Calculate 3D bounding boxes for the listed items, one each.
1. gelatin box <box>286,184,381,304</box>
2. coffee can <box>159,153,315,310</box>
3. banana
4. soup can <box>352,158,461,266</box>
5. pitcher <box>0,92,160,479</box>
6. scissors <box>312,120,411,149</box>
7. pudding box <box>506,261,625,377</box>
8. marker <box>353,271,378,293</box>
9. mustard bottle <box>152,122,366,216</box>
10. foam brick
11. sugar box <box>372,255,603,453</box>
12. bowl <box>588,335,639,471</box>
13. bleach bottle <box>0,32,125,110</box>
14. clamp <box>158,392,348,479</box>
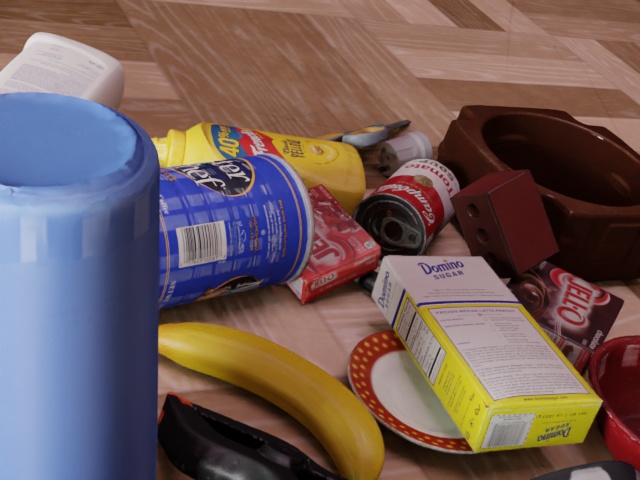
[{"bbox_3d":[-0.006,0.001,0.860,0.073,0.030,0.089,-23,53,-25],"label":"gelatin box"},{"bbox_3d":[-0.089,-0.006,0.786,0.140,0.103,0.103,-11,41,-39],"label":"coffee can"},{"bbox_3d":[-0.025,0.103,0.709,0.198,0.037,0.069,34,34,26],"label":"banana"},{"bbox_3d":[0.078,-0.025,0.936,0.068,0.069,0.102,26,31,14],"label":"soup can"},{"bbox_3d":[-0.147,0.050,0.533,0.149,0.243,0.145,11,33,2],"label":"pitcher"},{"bbox_3d":[0.037,-0.107,1.087,0.096,0.016,0.201,-7,9,11],"label":"scissors"},{"bbox_3d":[0.193,0.063,0.880,0.090,0.039,0.113,27,32,16],"label":"pudding box"},{"bbox_3d":[0.011,0.014,0.887,0.121,0.020,0.020,33,34,23],"label":"marker"},{"bbox_3d":[-0.060,-0.065,0.938,0.191,0.058,0.096,8,32,-15],"label":"mustard bottle"},{"bbox_3d":[0.154,-0.014,0.889,0.051,0.078,0.053,-27,11,-25],"label":"foam brick"},{"bbox_3d":[0.114,0.076,0.772,0.093,0.048,0.176,1,30,-25],"label":"sugar box"},{"bbox_3d":[0.263,0.140,0.777,0.162,0.055,0.162,13,31,-8],"label":"bowl"},{"bbox_3d":[-0.252,-0.092,0.882,0.102,0.068,0.250,19,33,4],"label":"bleach bottle"},{"bbox_3d":[-0.026,0.137,0.598,0.210,0.036,0.164,21,1,32],"label":"clamp"}]
